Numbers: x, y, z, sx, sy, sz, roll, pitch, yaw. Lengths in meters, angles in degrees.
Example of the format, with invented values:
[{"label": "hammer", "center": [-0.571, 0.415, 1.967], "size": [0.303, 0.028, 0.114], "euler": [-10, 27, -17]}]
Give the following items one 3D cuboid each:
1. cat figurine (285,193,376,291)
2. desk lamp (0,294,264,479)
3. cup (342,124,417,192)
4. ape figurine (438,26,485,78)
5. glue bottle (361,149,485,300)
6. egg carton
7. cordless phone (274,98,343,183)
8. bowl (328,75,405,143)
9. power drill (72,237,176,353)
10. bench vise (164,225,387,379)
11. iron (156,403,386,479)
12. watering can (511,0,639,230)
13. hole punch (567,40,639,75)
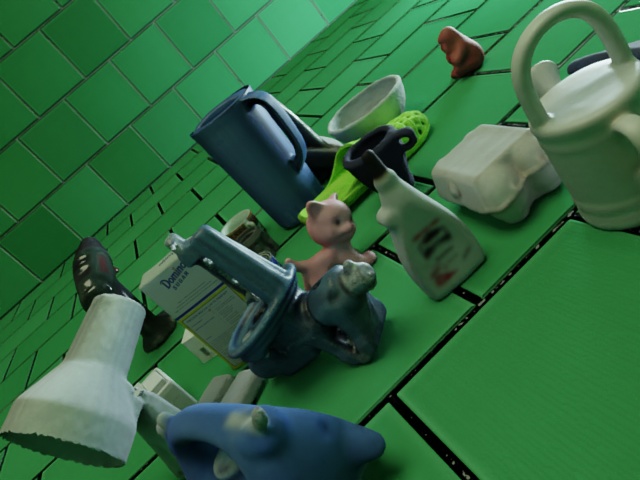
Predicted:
[{"label": "cat figurine", "center": [0.007, 0.003, 0.740], "size": [0.128, 0.118, 0.067], "euler": [-48, 24, -17]}, {"label": "desk lamp", "center": [-0.198, 0.174, 0.626], "size": [0.117, 0.214, 0.203], "euler": [-21, 30, 40]}, {"label": "cup", "center": [0.103, -0.108, 0.818], "size": [0.117, 0.095, 0.092], "euler": [-21, 30, 39]}, {"label": "ape figurine", "center": [0.244, -0.340, 1.023], "size": [0.076, 0.092, 0.078], "euler": [-24, 28, 35]}, {"label": "glue bottle", "center": [0.093, -0.022, 0.573], "size": [0.078, 0.173, 0.037], "euler": [-43, 23, -5]}, {"label": "egg carton", "center": [0.194, -0.076, 0.648], "size": [0.107, 0.069, 0.150], "euler": [-43, 22, -4]}, {"label": "cordless phone", "center": [-0.034, -0.211, 1.109], "size": [0.094, 0.185, 0.147], "euler": [-40, 23, 3]}, {"label": "bowl", "center": [0.100, -0.229, 1.074], "size": [0.167, 0.075, 0.167], "euler": [-34, 24, 17]}, {"label": "power drill", "center": [-0.360, 0.098, 1.033], "size": [0.075, 0.209, 0.229], "euler": [-42, 23, -3]}, {"label": "bench vise", "center": [-0.045, 0.046, 0.610], "size": [0.207, 0.220, 0.121], "euler": [-33, 24, 18]}, {"label": "iron", "center": [-0.076, 0.188, 0.501], "size": [0.257, 0.142, 0.119], "euler": [-17, 33, 45]}, {"label": "watering can", "center": [0.229, -0.112, 0.495], "size": [0.101, 0.194, 0.172], "euler": [-45, 23, -8]}, {"label": "hole punch", "center": [0.331, -0.181, 0.594], "size": [0.101, 0.091, 0.108], "euler": [-47, 23, -13]}]
